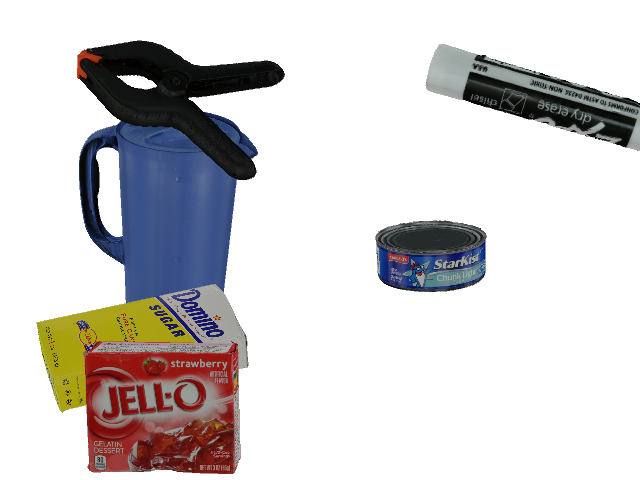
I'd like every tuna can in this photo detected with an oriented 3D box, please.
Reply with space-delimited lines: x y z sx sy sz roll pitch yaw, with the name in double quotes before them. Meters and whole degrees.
"tuna can" 0.086 0.012 0.830 0.086 0.034 0.086 -3 16 1

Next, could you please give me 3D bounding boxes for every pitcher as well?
"pitcher" -0.169 -0.016 1.174 0.149 0.243 0.144 25 31 35

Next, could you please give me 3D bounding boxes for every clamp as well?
"clamp" -0.113 -0.128 0.886 0.171 0.120 0.039 26 -39 -3

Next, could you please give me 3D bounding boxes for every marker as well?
"marker" 0.100 -0.049 0.402 0.121 0.020 0.020 18 4 11

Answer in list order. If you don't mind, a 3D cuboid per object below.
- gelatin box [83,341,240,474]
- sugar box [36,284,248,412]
"gelatin box" -0.093 0.098 0.628 0.089 0.073 0.030 0 8 4
"sugar box" -0.164 0.095 0.981 0.176 0.048 0.093 -14 35 -17
